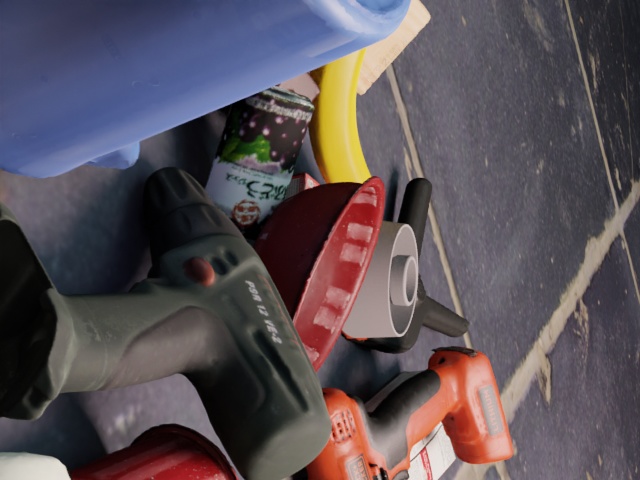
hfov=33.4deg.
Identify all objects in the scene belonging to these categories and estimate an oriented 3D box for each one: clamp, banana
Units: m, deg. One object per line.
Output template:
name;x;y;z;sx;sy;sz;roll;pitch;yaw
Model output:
clamp;0.075;0.035;0.976;0.209;0.036;0.164;-22;100;-58
banana;0.023;-0.100;0.822;0.037;0.069;0.198;-114;-155;-56

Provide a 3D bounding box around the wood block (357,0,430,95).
wood block;-0.013;-0.208;0.811;0.091;0.090;0.205;47;9;36

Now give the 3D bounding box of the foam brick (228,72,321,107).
foam brick;-0.047;-0.122;0.774;0.053;0.051;0.078;-49;132;-10

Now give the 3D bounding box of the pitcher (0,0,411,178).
pitcher;-0.085;-0.126;0.530;0.149;0.243;0.145;-1;80;-53

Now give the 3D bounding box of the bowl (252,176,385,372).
bowl;-0.012;0.023;0.735;0.162;0.055;0.162;-60;165;-29

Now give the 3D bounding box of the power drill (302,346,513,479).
power drill;0.071;0.179;0.842;0.187;0.057;0.184;-24;104;-39

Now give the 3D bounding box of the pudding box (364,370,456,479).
pudding box;0.076;0.172;0.931;0.113;0.039;0.090;-25;102;-62

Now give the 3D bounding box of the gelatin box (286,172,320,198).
gelatin box;-0.006;0.001;0.850;0.073;0.030;0.089;36;50;-52

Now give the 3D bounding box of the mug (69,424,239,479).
mug;-0.098;0.165;0.570;0.081;0.093;0.117;-12;98;-56
